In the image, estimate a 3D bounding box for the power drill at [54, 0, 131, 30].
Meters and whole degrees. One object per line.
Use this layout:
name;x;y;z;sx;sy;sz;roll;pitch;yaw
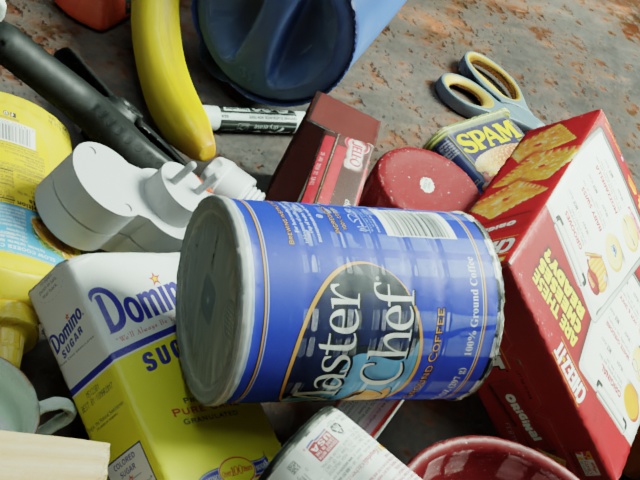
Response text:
power drill;-0.141;-0.250;0.791;0.057;0.188;0.184;35;41;6

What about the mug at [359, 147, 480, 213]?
mug;0.071;-0.009;0.746;0.117;0.082;0.093;3;48;-26

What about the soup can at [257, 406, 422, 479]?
soup can;0.023;0.136;0.505;0.102;0.069;0.068;39;43;15

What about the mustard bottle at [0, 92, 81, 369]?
mustard bottle;-0.187;-0.003;0.618;0.096;0.058;0.192;17;41;-35

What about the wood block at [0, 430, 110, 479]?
wood block;-0.199;0.132;0.441;0.206;0.091;0.090;9;42;-13

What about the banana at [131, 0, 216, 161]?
banana;-0.110;-0.139;0.776;0.037;0.070;0.198;2;69;-30

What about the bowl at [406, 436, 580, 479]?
bowl;0.098;0.190;0.584;0.162;0.055;0.162;15;44;-15

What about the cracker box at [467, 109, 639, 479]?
cracker box;0.163;0.033;0.711;0.164;0.072;0.213;61;40;-17

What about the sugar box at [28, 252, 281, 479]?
sugar box;-0.077;0.089;0.564;0.093;0.048;0.176;-1;59;-54

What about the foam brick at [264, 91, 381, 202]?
foam brick;0.001;-0.054;0.750;0.051;0.078;0.053;26;32;-6

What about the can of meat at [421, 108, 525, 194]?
can of meat;0.135;-0.049;0.839;0.101;0.058;0.084;-20;63;-40

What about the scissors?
scissors;0.177;-0.094;0.936;0.096;0.016;0.202;-15;58;-36

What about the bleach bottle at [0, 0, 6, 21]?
bleach bottle;-0.277;-0.259;0.823;0.102;0.068;0.251;-5;54;-32

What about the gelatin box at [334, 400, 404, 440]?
gelatin box;0.024;0.102;0.617;0.030;0.073;0.089;36;42;9

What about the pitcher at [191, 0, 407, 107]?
pitcher;0.014;-0.215;0.867;0.149;0.145;0.242;16;33;15

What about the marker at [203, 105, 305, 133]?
marker;-0.038;-0.091;0.815;0.120;0.020;0.020;-1;50;-29

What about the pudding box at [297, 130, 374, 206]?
pudding box;-0.004;0.001;0.672;0.039;0.114;0.090;22;42;-2

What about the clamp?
clamp;-0.145;-0.081;0.702;0.171;0.039;0.120;41;12;14

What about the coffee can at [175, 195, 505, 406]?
coffee can;0.007;0.032;0.546;0.140;0.103;0.103;3;48;-24
